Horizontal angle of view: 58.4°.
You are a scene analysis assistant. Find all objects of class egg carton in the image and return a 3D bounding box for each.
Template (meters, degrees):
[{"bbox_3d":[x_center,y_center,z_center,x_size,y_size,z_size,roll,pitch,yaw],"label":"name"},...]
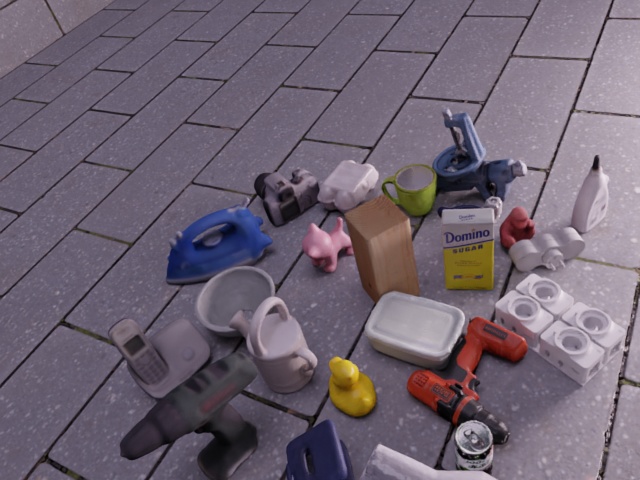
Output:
[{"bbox_3d":[0.069,-0.127,1.367,0.107,0.069,0.150,17,52,30],"label":"egg carton"}]

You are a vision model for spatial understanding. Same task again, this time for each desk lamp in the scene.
[{"bbox_3d":[0.137,0.355,0.748,0.202,0.214,0.118,14,51,28],"label":"desk lamp"}]

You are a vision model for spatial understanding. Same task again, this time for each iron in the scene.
[{"bbox_3d":[-0.245,0.001,1.277,0.258,0.142,0.118,-24,44,-8],"label":"iron"}]

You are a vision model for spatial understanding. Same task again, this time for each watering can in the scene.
[{"bbox_3d":[-0.085,0.178,1.010,0.172,0.194,0.101,0,46,17],"label":"watering can"}]

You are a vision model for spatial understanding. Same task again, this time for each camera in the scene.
[{"bbox_3d":[-0.092,-0.127,1.392,0.143,0.101,0.136,-33,46,-17],"label":"camera"}]

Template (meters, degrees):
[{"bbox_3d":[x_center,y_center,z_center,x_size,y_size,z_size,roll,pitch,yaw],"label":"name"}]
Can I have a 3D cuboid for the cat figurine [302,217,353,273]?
[{"bbox_3d":[0.011,0.004,1.214,0.067,0.118,0.128,26,58,36],"label":"cat figurine"}]

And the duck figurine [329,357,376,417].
[{"bbox_3d":[0.050,0.245,0.981,0.077,0.086,0.104,-31,45,-15],"label":"duck figurine"}]

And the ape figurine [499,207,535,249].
[{"bbox_3d":[0.396,-0.027,1.150,0.078,0.092,0.076,-20,43,-3],"label":"ape figurine"}]

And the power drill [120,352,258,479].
[{"bbox_3d":[-0.182,0.295,0.909,0.075,0.209,0.230,26,58,36],"label":"power drill"}]

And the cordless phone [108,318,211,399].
[{"bbox_3d":[-0.299,0.193,1.065,0.093,0.185,0.148,27,58,37],"label":"cordless phone"}]

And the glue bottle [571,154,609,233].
[{"bbox_3d":[0.534,-0.097,1.121,0.078,0.173,0.037,-34,46,-18],"label":"glue bottle"}]

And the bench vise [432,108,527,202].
[{"bbox_3d":[0.338,-0.192,1.243,0.207,0.220,0.121,-2,45,15],"label":"bench vise"}]

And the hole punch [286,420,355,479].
[{"bbox_3d":[-0.004,0.350,0.885,0.101,0.091,0.108,-18,43,-2],"label":"hole punch"}]

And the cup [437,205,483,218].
[{"bbox_3d":[0.289,-0.015,1.168,0.092,0.095,0.117,-40,48,-23],"label":"cup"}]

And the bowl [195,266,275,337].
[{"bbox_3d":[-0.163,0.137,1.162,0.167,0.075,0.167,-8,44,8],"label":"bowl"}]
